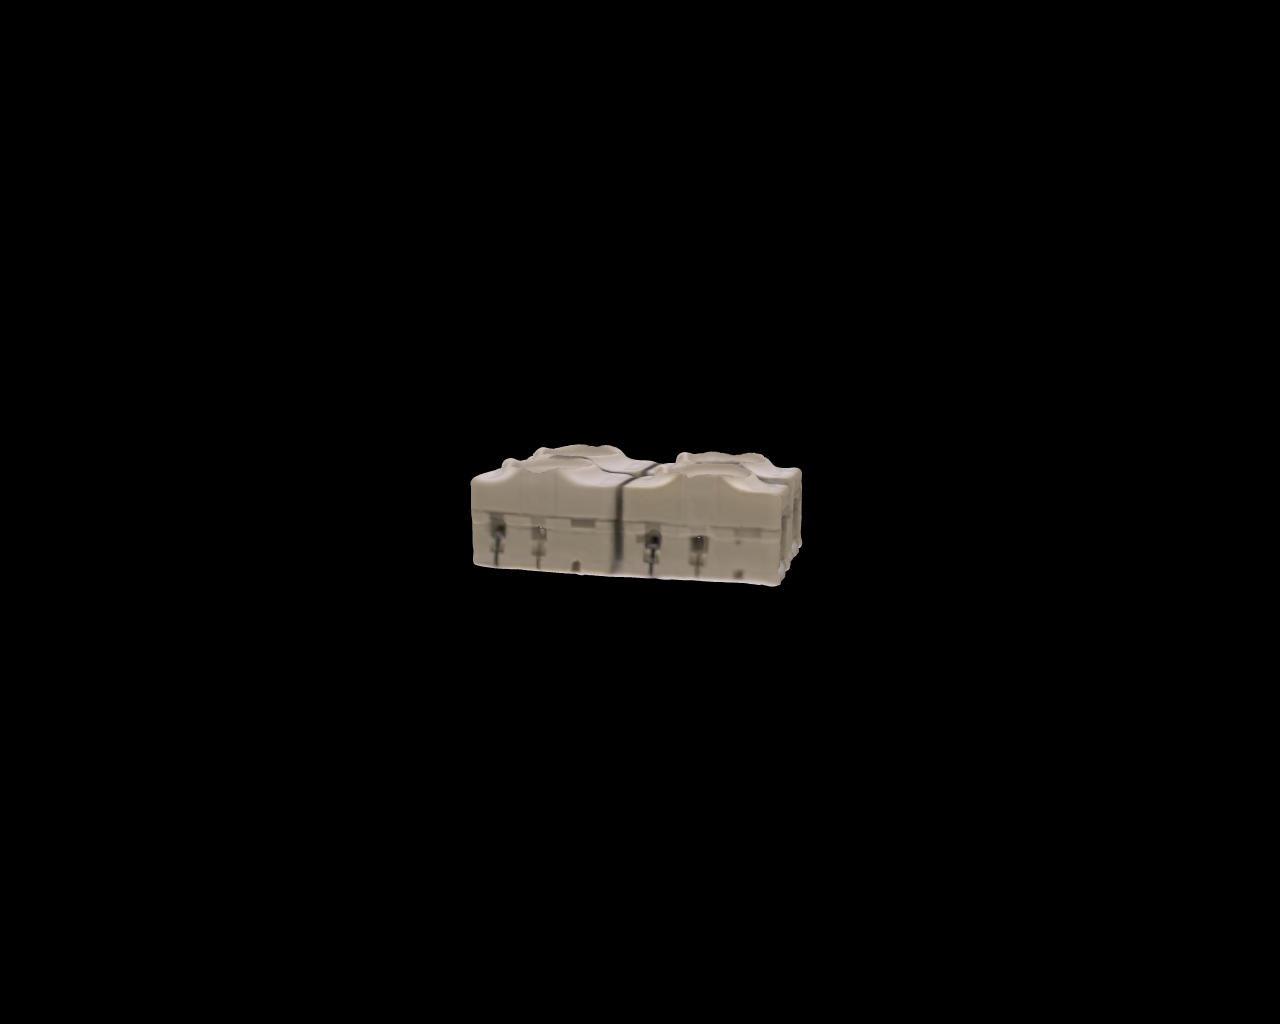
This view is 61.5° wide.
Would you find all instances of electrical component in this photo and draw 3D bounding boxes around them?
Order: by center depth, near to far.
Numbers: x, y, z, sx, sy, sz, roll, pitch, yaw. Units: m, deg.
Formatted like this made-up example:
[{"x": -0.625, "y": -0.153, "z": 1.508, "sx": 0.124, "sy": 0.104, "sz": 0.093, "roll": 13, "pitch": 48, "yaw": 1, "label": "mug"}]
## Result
[{"x": 0.001, "y": -0.003, "z": 0.650, "sx": 0.186, "sy": 0.060, "sz": 0.105, "roll": 3, "pitch": 12, "yaw": 16, "label": "electrical component"}]
